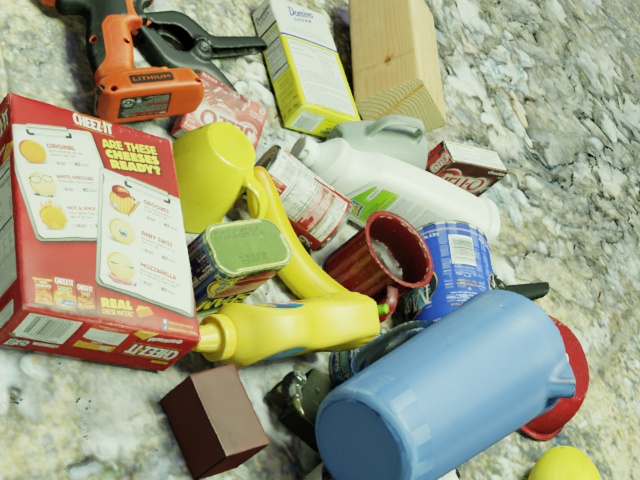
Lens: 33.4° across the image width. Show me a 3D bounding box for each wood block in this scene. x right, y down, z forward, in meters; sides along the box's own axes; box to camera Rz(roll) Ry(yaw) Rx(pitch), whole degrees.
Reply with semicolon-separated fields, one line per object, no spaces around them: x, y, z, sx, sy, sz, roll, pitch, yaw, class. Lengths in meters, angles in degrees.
0.095;-0.231;1.352;0.090;0.091;0.206;51;28;-44;wood block

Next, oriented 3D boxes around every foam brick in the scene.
-0.089;0.153;0.901;0.052;0.051;0.078;-7;64;-46;foam brick

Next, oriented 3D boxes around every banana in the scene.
-0.017;0.016;1.074;0.198;0.070;0.037;47;20;-4;banana

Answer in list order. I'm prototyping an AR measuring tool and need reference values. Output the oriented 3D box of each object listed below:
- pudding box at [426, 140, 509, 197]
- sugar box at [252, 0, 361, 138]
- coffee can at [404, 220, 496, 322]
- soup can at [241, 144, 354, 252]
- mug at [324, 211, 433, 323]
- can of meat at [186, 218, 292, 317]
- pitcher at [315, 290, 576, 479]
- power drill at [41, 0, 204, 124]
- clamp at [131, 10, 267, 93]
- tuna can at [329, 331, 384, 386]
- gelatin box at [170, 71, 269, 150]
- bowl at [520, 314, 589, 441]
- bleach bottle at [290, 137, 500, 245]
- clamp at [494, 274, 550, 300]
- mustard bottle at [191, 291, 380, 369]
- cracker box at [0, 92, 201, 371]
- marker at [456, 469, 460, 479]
0.163;-0.078;1.313;0.113;0.090;0.039;3;56;-44;pudding box
-0.018;-0.206;1.278;0.093;0.048;0.176;12;48;-40;sugar box
0.142;0.064;1.164;0.102;0.103;0.140;24;45;-30;coffee can
-0.025;-0.044;1.116;0.102;0.069;0.068;37;40;-15;soup can
0.059;0.038;1.119;0.093;0.082;0.117;24;45;-30;mug
-0.088;0.024;0.984;0.101;0.084;0.057;-10;67;-48;can of meat
0.102;0.139;0.968;0.242;0.149;0.145;-21;78;-45;pitcher
-0.177;-0.212;1.072;0.184;0.057;0.188;-12;65;-19;power drill
-0.128;-0.208;1.170;0.171;0.039;0.120;32;46;-25;clamp
0.053;0.133;1.074;0.086;0.034;0.086;26;44;-28;tuna can
-0.104;-0.123;1.118;0.089;0.030;0.073;29;62;-24;gelatin box
0.262;0.146;1.228;0.161;0.055;0.162;25;54;-39;bowl
0.079;-0.052;1.197;0.250;0.103;0.068;28;36;-28;bleach bottle
0.211;0.065;1.286;0.164;0.036;0.209;41;41;-18;clamp
-0.041;0.082;0.971;0.191;0.096;0.058;-3;86;-45;mustard bottle
-0.198;-0.004;0.909;0.163;0.072;0.214;15;49;-38;cracker box
0.106;0.255;1.037;0.020;0.020;0.120;52;38;3;marker
